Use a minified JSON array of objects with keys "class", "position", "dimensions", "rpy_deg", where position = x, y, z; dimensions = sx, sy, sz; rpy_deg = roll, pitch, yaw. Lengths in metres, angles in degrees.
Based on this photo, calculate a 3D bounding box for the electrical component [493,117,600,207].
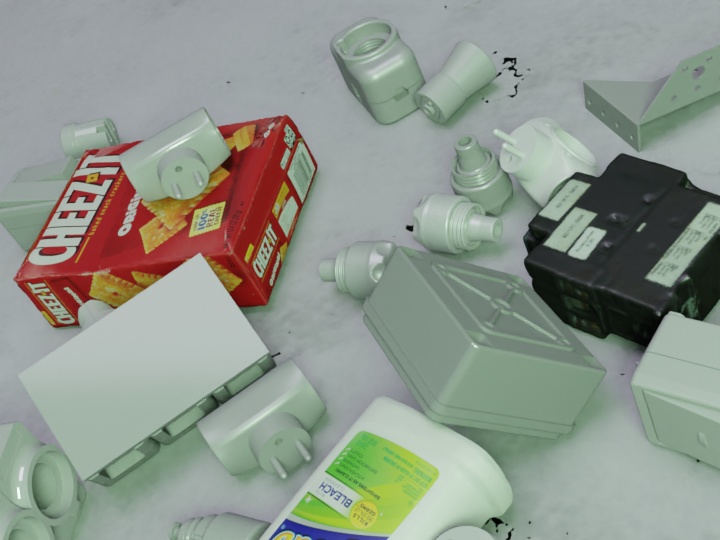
[{"class":"electrical component","position":[0.128,-0.080,0.774],"dimensions":[0.044,0.079,0.077],"rpy_deg":[-51,34,24]}]

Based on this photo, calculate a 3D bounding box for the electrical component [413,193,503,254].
[{"class":"electrical component","position":[0.073,-0.033,0.780],"dimensions":[0.062,0.043,0.043],"rpy_deg":[10,53,34]}]

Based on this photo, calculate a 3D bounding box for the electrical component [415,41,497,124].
[{"class":"electrical component","position":[0.078,-0.155,0.904],"dimensions":[0.065,0.044,0.044],"rpy_deg":[-47,44,-13]}]

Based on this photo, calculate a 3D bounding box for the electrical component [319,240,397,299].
[{"class":"electrical component","position":[0.000,0.000,0.787],"dimensions":[0.062,0.043,0.043],"rpy_deg":[0,48,30]}]

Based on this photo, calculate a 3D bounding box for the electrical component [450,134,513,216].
[{"class":"electrical component","position":[0.087,-0.072,0.798],"dimensions":[0.043,0.062,0.043],"rpy_deg":[-15,43,15]}]

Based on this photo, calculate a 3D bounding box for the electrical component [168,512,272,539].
[{"class":"electrical component","position":[-0.085,0.169,0.663],"dimensions":[0.078,0.040,0.040],"rpy_deg":[5,51,33]}]

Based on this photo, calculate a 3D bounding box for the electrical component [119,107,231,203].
[{"class":"electrical component","position":[-0.139,-0.080,0.832],"dimensions":[0.077,0.043,0.079],"rpy_deg":[-30,41,0]}]

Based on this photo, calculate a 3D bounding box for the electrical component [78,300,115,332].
[{"class":"electrical component","position":[-0.193,0.054,0.837],"dimensions":[0.043,0.043,0.081],"rpy_deg":[-37,42,-10]}]

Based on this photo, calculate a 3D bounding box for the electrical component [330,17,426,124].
[{"class":"electrical component","position":[0.015,-0.181,0.949],"dimensions":[0.054,0.059,0.095],"rpy_deg":[-31,41,-3]}]

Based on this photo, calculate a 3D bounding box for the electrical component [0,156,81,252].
[{"class":"electrical component","position":[-0.289,-0.062,0.993],"dimensions":[0.096,0.061,0.061],"rpy_deg":[-6,46,23]}]

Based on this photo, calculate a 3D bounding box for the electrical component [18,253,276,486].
[{"class":"electrical component","position":[-0.146,0.072,0.759],"dimensions":[0.150,0.061,0.089],"rpy_deg":[-35,75,-7]}]

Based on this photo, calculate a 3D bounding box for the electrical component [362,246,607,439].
[{"class":"electrical component","position":[0.073,0.043,0.649],"dimensions":[0.056,0.109,0.108],"rpy_deg":[-62,36,21]}]

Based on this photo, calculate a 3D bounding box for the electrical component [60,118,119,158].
[{"class":"electrical component","position":[-0.268,-0.129,1.067],"dimensions":[0.046,0.040,0.040],"rpy_deg":[-12,43,9]}]

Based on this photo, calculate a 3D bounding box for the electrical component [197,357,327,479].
[{"class":"electrical component","position":[-0.057,0.107,0.708],"dimensions":[0.077,0.044,0.079],"rpy_deg":[-35,41,-8]}]

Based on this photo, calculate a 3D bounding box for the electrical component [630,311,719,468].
[{"class":"electrical component","position":[0.194,0.071,0.595],"dimensions":[0.096,0.061,0.061],"rpy_deg":[14,56,38]}]

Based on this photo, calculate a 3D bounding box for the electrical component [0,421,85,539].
[{"class":"electrical component","position":[-0.238,0.184,0.693],"dimensions":[0.062,0.089,0.150],"rpy_deg":[-11,44,19]}]

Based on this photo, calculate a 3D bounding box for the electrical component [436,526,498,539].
[{"class":"electrical component","position":[0.062,0.168,0.572],"dimensions":[0.045,0.055,0.045],"rpy_deg":[-15,43,14]}]
